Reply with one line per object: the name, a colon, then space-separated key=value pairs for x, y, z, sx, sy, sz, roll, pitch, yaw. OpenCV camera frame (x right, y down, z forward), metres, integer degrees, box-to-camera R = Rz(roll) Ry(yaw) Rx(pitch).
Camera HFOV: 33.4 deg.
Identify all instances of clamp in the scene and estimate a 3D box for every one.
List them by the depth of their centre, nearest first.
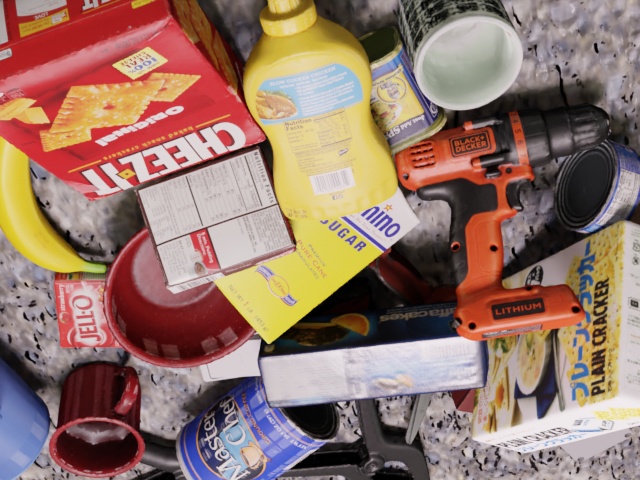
clamp: x=-0.156 y=0.246 z=1.170 sx=0.171 sy=0.039 sz=0.120 roll=-9 pitch=137 yaw=-4
clamp: x=0.056 y=0.231 z=1.182 sx=0.209 sy=0.036 sz=0.165 roll=27 pitch=116 yaw=-29

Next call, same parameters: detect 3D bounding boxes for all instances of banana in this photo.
banana: x=-0.251 y=-0.037 z=0.923 sx=0.069 sy=0.037 sz=0.198 roll=-25 pitch=132 yaw=-9

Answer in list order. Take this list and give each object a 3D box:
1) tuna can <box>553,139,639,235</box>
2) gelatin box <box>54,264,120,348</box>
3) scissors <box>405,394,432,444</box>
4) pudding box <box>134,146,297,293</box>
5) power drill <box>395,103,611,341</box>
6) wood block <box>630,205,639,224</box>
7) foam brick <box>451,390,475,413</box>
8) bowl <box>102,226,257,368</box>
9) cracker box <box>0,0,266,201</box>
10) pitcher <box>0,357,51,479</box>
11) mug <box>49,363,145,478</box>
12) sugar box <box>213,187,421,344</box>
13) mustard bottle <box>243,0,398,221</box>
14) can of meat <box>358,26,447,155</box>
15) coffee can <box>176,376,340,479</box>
tuna can: x=0.244 y=-0.046 z=0.937 sx=0.033 sy=0.086 sz=0.086 roll=15 pitch=127 yaw=-21
gelatin box: x=-0.212 y=0.064 z=1.013 sx=0.073 sy=0.030 sz=0.089 roll=1 pitch=130 yaw=-7
scissors: x=0.101 y=0.131 z=1.106 sx=0.096 sy=0.016 sz=0.202 roll=21 pitch=119 yaw=-17
pudding box: x=-0.085 y=-0.016 z=0.878 sx=0.113 sy=0.090 sz=0.039 roll=-19 pitch=172 yaw=-2
power drill: x=0.166 y=-0.017 z=0.896 sx=0.184 sy=0.187 sz=0.057 roll=-12 pitch=165 yaw=10
wood block: x=0.329 y=-0.008 z=0.975 sx=0.090 sy=0.091 sz=0.206 roll=13 pitch=127 yaw=-18
foam brick: x=0.181 y=0.151 z=1.119 sx=0.078 sy=0.051 sz=0.053 roll=16 pitch=123 yaw=-20
bowl: x=-0.121 y=0.034 z=0.964 sx=0.162 sy=0.055 sz=0.162 roll=-10 pitch=119 yaw=-19
cracker box: x=-0.149 y=-0.112 z=0.785 sx=0.164 sy=0.072 sz=0.213 roll=-18 pitch=159 yaw=9
pitcher: x=-0.355 y=0.134 z=0.986 sx=0.145 sy=0.149 sz=0.242 roll=-24 pitch=132 yaw=12
mug: x=-0.216 y=0.171 z=1.070 sx=0.093 sy=0.081 sz=0.117 roll=24 pitch=124 yaw=-24
sugar box: x=-0.006 y=0.001 z=0.936 sx=0.176 sy=0.048 sz=0.093 roll=-38 pitch=125 yaw=0
mustard bottle: x=-0.006 y=-0.107 z=0.805 sx=0.096 sy=0.058 sz=0.191 roll=-12 pitch=126 yaw=8
can of meat: x=0.039 y=-0.115 z=0.873 sx=0.102 sy=0.057 sz=0.084 roll=-25 pitch=126 yaw=14
coffee can: x=-0.064 y=0.196 z=1.095 sx=0.102 sy=0.103 sz=0.140 roll=35 pitch=118 yaw=-30
